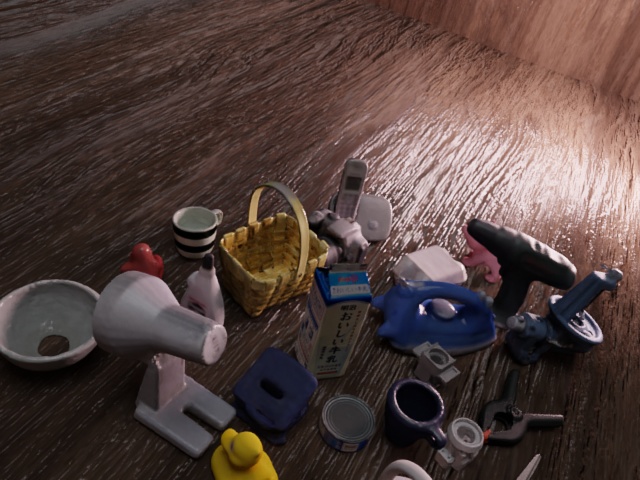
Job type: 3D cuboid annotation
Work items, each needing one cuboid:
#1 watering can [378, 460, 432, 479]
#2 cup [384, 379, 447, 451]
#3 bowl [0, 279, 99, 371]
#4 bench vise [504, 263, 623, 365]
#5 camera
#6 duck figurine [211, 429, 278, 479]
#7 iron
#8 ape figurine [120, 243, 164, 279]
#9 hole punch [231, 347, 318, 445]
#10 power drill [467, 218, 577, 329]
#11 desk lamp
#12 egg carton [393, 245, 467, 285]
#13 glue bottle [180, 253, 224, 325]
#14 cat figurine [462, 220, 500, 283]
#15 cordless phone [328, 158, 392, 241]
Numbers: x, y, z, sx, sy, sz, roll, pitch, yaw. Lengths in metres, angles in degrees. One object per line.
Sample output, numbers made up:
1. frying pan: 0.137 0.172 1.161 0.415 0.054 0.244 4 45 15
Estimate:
1. watering can: 0.094 0.351 0.705 0.100 0.194 0.173 30 40 18
2. cup: 0.144 0.287 0.883 0.092 0.095 0.117 -13 46 -31
3. bowl: -0.414 0.143 0.883 0.167 0.075 0.167 10 38 -7
4. bench vise: 0.460 0.145 1.064 0.208 0.220 0.121 -12 46 -31
5. camera: 0.011 0.004 1.180 0.142 0.101 0.137 37 43 26
6. duck figurine: -0.100 0.303 0.786 0.104 0.086 0.078 33 41 21
7. iron: 0.234 0.131 1.068 0.258 0.141 0.118 6 39 -12
8. ape figurine: -0.317 0.044 1.025 0.078 0.092 0.076 -5 42 -24
9. hole punch: -0.069 0.236 0.874 0.108 0.091 0.101 32 41 20
10. power drill: 0.369 0.072 1.132 0.229 0.208 0.075 17 38 2
11. desk lamp: -0.212 0.167 0.812 0.203 0.213 0.118 28 40 15
12. egg carton: 0.229 0.070 1.199 0.151 0.069 0.107 -17 48 -34
13. glue bottle: -0.192 0.087 0.949 0.078 0.173 0.037 24 39 11
14. cat figurine: 0.372 0.014 1.278 0.127 0.118 0.067 34 42 22
15. cordless phone: 0.098 -0.089 1.256 0.148 0.185 0.094 3 40 -15
